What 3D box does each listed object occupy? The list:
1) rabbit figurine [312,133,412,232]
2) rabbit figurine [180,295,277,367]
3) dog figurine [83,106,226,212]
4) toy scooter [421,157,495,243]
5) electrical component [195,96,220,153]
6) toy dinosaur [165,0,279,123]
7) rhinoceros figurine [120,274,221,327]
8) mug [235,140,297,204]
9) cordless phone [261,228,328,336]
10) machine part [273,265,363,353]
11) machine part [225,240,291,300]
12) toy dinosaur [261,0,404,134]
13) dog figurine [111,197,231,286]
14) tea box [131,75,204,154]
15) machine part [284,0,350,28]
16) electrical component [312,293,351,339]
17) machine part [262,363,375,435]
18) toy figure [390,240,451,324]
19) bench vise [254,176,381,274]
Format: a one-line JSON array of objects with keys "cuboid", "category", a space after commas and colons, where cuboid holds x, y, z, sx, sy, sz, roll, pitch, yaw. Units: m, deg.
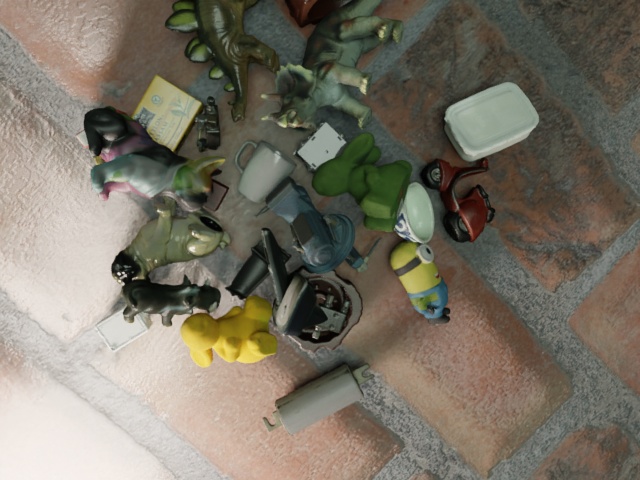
[{"cuboid": [0.071, -0.113, 0.974, 0.170, 0.121, 0.159, 17, 82, 16], "category": "rabbit figurine"}, {"cuboid": [-0.189, 0.173, 1.017, 0.173, 0.162, 0.122, 13, 59, -42], "category": "rabbit figurine"}, {"cuboid": [-0.276, -0.139, 0.919, 0.219, 0.108, 0.191, -8, 79, -19], "category": "dog figurine"}, {"cuboid": [0.297, -0.093, 1.079, 0.135, 0.075, 0.183, -28, 96, -7], "category": "toy scooter"}, {"cuboid": [-0.209, -0.207, 0.996, 0.045, 0.102, 0.078, -6, 75, -12], "category": "electrical component"}, {"cuboid": [-0.177, -0.441, 0.963, 0.199, 0.105, 0.471, -3, 88, -1], "category": "toy dinosaur"}, {"cuboid": [-0.279, 0.107, 1.009, 0.190, 0.073, 0.112, 10, 138, -41], "category": "rhinoceros figurine"}, {"cuboid": [-0.117, -0.130, 1.023, 0.109, 0.081, 0.107, 35, 99, 2], "category": "mug"}, {"cuboid": [-0.062, 0.067, 0.963, 0.089, 0.147, 0.184, -19, 100, -10], "category": "cordless phone"}, {"cuboid": [-0.007, 0.134, 1.078, 0.179, 0.056, 0.179, -1, 97, -5], "category": "machine part"}, {"cuboid": [-0.126, 0.061, 1.064, 0.084, 0.039, 0.139, 44, 89, -15], "category": "machine part"}, {"cuboid": [0.032, -0.344, 0.991, 0.192, 0.131, 0.404, 19, 74, 15], "category": "toy dinosaur"}, {"cuboid": [-0.285, 0.026, 1.021, 0.172, 0.121, 0.190, 31, 107, -6], "category": "dog figurine"}, {"cuboid": [-0.299, -0.204, 0.996, 0.098, 0.068, 0.169, 29, 94, -10], "category": "tea box"}, {"cuboid": [0.030, -0.471, 0.935, 0.201, 0.201, 0.087, -30, 96, -2], "category": "machine part"}, {"cuboid": [0.021, 0.152, 1.043, 0.063, 0.021, 0.094, 21, 95, -7], "category": "electrical component"}, {"cuboid": [-0.001, 0.322, 1.090, 0.243, 0.079, 0.079, -27, 99, -4], "category": "machine part"}, {"cuboid": [0.205, 0.085, 1.085, 0.089, 0.082, 0.180, -22, 102, -5], "category": "toy figure"}, {"cuboid": [0.005, -0.011, 1.021, 0.129, 0.224, 0.240, -50, 130, 6], "category": "bench vise"}]
